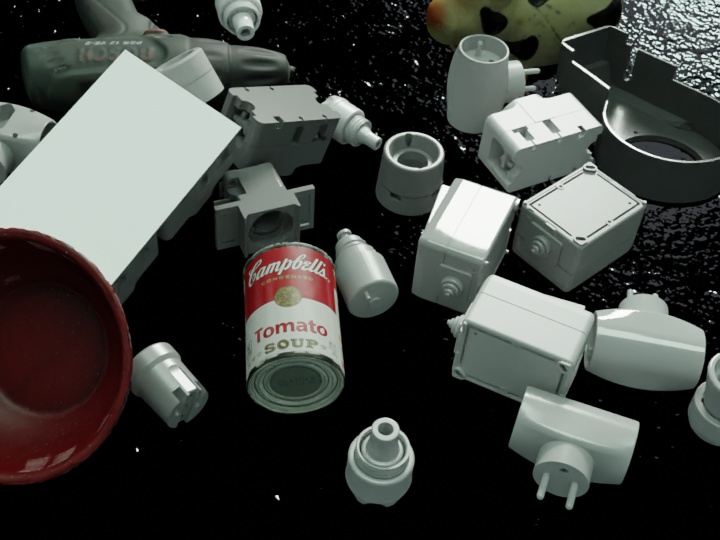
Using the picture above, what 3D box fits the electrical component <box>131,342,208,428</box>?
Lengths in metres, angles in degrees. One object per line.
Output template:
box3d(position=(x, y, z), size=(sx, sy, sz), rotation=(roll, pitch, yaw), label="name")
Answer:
box3d(position=(-0.130, 0.078, 0.724), size=(0.040, 0.040, 0.046), rotation=(-33, 63, -31), label="electrical component")

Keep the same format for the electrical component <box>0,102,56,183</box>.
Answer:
box3d(position=(-0.295, -0.096, 0.869), size=(0.077, 0.043, 0.079), rotation=(11, 46, 5), label="electrical component")

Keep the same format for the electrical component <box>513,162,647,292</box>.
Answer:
box3d(position=(0.165, -0.028, 0.838), size=(0.096, 0.061, 0.062), rotation=(-30, 56, -29), label="electrical component")

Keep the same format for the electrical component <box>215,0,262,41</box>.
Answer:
box3d(position=(-0.114, -0.244, 1.028), size=(0.043, 0.043, 0.062), rotation=(-7, 50, -12), label="electrical component")

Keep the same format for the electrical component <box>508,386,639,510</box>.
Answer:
box3d(position=(0.136, 0.122, 0.705), size=(0.077, 0.044, 0.079), rotation=(17, 48, 11), label="electrical component")

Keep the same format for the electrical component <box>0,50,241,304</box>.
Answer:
box3d(position=(-0.186, -0.053, 0.787), size=(0.105, 0.060, 0.186), rotation=(34, 69, 4), label="electrical component")

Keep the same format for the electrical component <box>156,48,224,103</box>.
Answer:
box3d(position=(-0.173, -0.117, 0.885), size=(0.138, 0.073, 0.052), rotation=(-30, 20, -2), label="electrical component")

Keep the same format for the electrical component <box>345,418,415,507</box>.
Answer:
box3d(position=(0.014, 0.119, 0.683), size=(0.043, 0.062, 0.043), rotation=(3, 47, -3), label="electrical component")

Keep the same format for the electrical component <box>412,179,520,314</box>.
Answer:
box3d(position=(0.074, -0.015, 0.816), size=(0.061, 0.061, 0.096), rotation=(20, 48, 14), label="electrical component")

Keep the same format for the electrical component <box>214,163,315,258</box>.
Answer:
box3d(position=(-0.079, -0.050, 0.848), size=(0.081, 0.042, 0.063), rotation=(-14, 48, -19), label="electrical component")

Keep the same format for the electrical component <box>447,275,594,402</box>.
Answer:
box3d(position=(0.110, 0.048, 0.760), size=(0.096, 0.061, 0.061), rotation=(22, 49, 15), label="electrical component")

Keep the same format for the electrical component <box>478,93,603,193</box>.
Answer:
box3d(position=(0.152, -0.112, 0.924), size=(0.089, 0.050, 0.055), rotation=(-18, 52, -21), label="electrical component")

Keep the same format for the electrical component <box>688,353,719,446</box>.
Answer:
box3d(position=(0.254, 0.089, 0.740), size=(0.045, 0.055, 0.045), rotation=(3, 47, -3), label="electrical component")

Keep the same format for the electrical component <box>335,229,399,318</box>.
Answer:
box3d(position=(0.000, 0.000, 0.809), size=(0.040, 0.040, 0.078), rotation=(-11, 49, -16), label="electrical component")

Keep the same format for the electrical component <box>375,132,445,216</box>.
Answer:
box3d(position=(0.042, -0.080, 0.885), size=(0.055, 0.047, 0.055), rotation=(3, 47, -3), label="electrical component")

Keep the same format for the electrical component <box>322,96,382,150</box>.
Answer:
box3d(position=(-0.007, -0.123, 0.930), size=(0.061, 0.035, 0.035), rotation=(35, 53, 23), label="electrical component")

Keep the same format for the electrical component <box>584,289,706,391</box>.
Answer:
box3d(position=(0.207, 0.045, 0.786), size=(0.077, 0.043, 0.079), rotation=(10, 46, 4), label="electrical component")

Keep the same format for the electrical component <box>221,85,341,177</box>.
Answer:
box3d(position=(-0.070, -0.115, 0.890), size=(0.089, 0.055, 0.050), rotation=(-12, 49, -43), label="electrical component")

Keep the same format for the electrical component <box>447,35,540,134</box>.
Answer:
box3d(position=(0.121, -0.166, 0.953), size=(0.079, 0.077, 0.043), rotation=(-7, 48, -13), label="electrical component")
